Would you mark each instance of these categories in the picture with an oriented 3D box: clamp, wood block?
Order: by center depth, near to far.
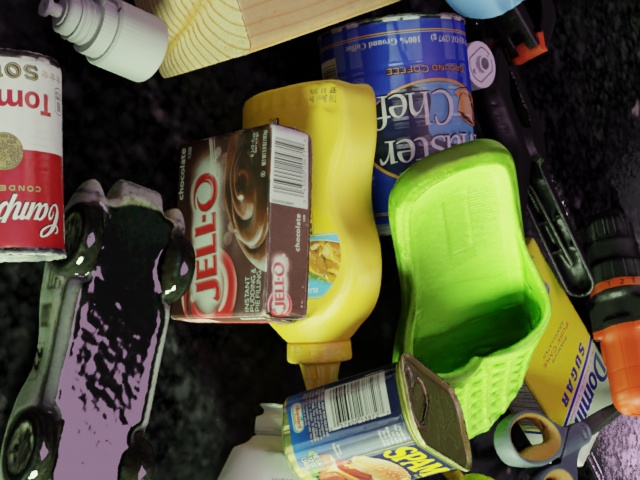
[{"bbox_3d":[-0.012,-0.179,0.684,0.205,0.091,0.090,-29,106,-41],"label":"wood block"},{"bbox_3d":[0.158,-0.059,0.828,0.164,0.036,0.210,36,40,-48],"label":"clamp"},{"bbox_3d":[0.160,-0.221,0.867,0.120,0.039,0.171,-2,75,-40],"label":"clamp"}]

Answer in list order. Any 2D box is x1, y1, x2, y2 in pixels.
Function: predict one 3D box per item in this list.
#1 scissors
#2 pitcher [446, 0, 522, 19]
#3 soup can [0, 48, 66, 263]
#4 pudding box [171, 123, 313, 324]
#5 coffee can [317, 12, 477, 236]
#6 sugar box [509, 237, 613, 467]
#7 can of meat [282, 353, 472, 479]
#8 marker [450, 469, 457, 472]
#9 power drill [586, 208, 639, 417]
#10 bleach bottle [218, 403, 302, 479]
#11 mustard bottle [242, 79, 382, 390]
[{"bbox_3d":[0.202,0.170,0.828,0.201,0.016,0.096,9,61,-45],"label":"scissors"},{"bbox_3d":[0.048,-0.253,0.609,0.242,0.149,0.145,34,79,-32],"label":"pitcher"},{"bbox_3d":[-0.165,-0.040,0.546,0.068,0.069,0.102,2,85,-43],"label":"soup can"},{"bbox_3d":[-0.048,-0.007,0.637,0.039,0.090,0.113,12,78,-43],"label":"pudding box"},{"bbox_3d":[0.056,-0.075,0.729,0.102,0.103,0.140,-7,90,-43],"label":"coffee can"},{"bbox_3d":[0.179,0.093,0.868,0.176,0.048,0.093,53,54,-25],"label":"sugar box"},{"bbox_3d":[0.035,0.116,0.650,0.102,0.084,0.057,40,35,-55],"label":"can of meat"},{"bbox_3d":[0.054,0.131,0.746,0.121,0.020,0.020,31,65,-20],"label":"marker"},{"bbox_3d":[0.295,0.080,0.947,0.187,0.057,0.184,27,52,-46],"label":"power drill"},{"bbox_3d":[-0.030,0.228,0.653,0.102,0.068,0.251,21,70,-46],"label":"bleach bottle"},{"bbox_3d":[-0.004,0.001,0.671,0.058,0.096,0.191,0,87,-46],"label":"mustard bottle"}]
